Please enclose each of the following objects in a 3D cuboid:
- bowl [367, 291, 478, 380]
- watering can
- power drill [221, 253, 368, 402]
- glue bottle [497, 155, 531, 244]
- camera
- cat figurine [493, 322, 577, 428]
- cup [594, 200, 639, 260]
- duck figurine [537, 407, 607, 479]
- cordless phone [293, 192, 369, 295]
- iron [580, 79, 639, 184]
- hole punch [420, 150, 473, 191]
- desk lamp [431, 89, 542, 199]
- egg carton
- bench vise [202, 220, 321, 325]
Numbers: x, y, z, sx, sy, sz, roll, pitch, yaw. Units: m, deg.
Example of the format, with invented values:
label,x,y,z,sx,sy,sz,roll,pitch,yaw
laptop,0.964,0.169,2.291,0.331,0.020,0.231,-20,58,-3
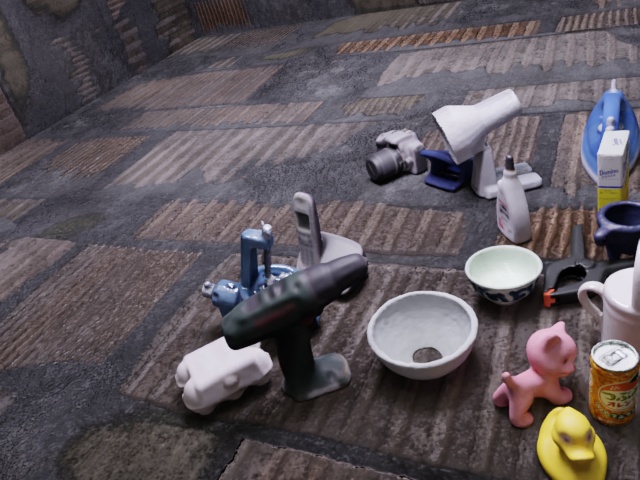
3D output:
label,x,y,z,sx,sy,sz,roll,pitch,yaw
bowl,0.159,0.157,0.874,0.167,0.075,0.167,-11,33,7
watering can,0.440,0.080,0.762,0.172,0.194,0.101,-3,34,18
power drill,-0.020,0.135,0.857,0.229,0.209,0.075,-19,32,-5
glue bottle,0.355,-0.081,1.063,0.037,0.173,0.078,-20,33,-7
camera,0.172,-0.212,1.409,0.137,0.101,0.142,-27,34,-17
cat figurine,0.290,0.168,0.761,0.128,0.118,0.067,-25,34,-15
cup,0.500,0.000,0.952,0.118,0.095,0.091,-27,34,-18
duck figurine,0.300,0.236,0.683,0.077,0.086,0.104,-10,33,9
cordless phone,0.010,0.004,1.067,0.147,0.185,0.094,14,43,38
iron,0.617,-0.232,1.215,0.118,0.142,0.259,3,36,26
hole punch,0.296,-0.178,1.314,0.101,0.091,0.108,-33,36,-26
desk lamp,0.350,-0.202,1.213,0.203,0.214,0.118,-14,32,2
egg carton,-0.155,0.213,0.924,0.150,0.069,0.107,-26,34,-16
bench vise,-0.117,0.075,0.978,0.207,0.220,0.121,-12,32,5
